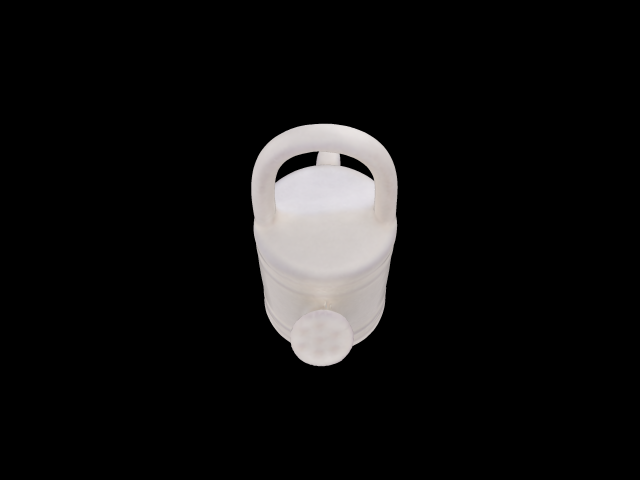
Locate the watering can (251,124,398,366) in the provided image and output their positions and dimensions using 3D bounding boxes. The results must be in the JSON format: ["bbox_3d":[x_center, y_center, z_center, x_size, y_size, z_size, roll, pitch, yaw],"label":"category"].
[{"bbox_3d":[0.006,0.001,0.400,0.101,0.194,0.172,-17,57,-11],"label":"watering can"}]
